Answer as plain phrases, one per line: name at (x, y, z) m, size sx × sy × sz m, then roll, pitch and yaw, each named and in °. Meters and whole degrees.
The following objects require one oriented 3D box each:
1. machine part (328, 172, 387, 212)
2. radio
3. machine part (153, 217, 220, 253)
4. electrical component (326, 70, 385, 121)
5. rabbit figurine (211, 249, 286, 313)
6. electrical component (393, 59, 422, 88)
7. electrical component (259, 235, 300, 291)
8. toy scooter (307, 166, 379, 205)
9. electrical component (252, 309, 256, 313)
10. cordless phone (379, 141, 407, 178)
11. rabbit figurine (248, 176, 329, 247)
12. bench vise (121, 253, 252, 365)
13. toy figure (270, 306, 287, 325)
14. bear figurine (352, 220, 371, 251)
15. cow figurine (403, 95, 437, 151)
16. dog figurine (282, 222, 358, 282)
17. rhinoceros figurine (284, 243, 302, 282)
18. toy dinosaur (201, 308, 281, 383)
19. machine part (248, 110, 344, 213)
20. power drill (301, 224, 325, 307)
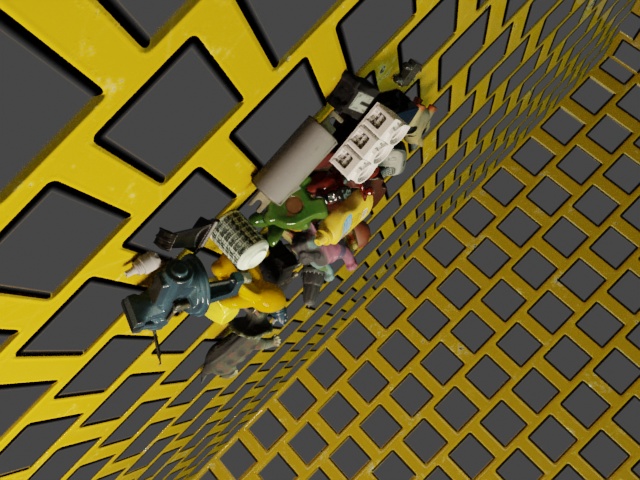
machine part at (0.080, -0.118, 1.347) m, size 0.179 × 0.056 × 0.179 m, roll -17°, pitch 149°, yaw -11°
radio at (0.115, -0.251, 1.203) m, size 0.229 × 0.073 × 0.131 m, roll -26°, pitch 156°, yaw -45°
machine part at (-0.240, -0.007, 0.973) m, size 0.084 × 0.039 × 0.139 m, roll -46°, pitch 166°, yaw 20°
electrical component at (0.077, -0.276, 1.046) m, size 0.119 × 0.048 × 0.074 m, roll -4°, pitch 135°, yaw -51°
rabbit figurine at (-0.150, 0.093, 1.197) m, size 0.122 × 0.173 × 0.162 m, roll -49°, pitch 168°, yaw 24°
electrical component at (0.198, -0.371, 1.201) m, size 0.063 × 0.021 × 0.094 m, roll -54°, pitch 163°, yaw 27°
electrical component at (-0.120, 0.066, 1.300) m, size 0.058 × 0.115 × 0.134 m, roll -17°, pitch 145°, yaw -43°
toy scooter at (0.055, -0.119, 1.194) m, size 0.184 × 0.135 × 0.075 m, roll -21°, pitch 125°, yaw -3°
electrical component at (-0.182, 0.137, 1.370) m, size 0.045 × 0.102 × 0.078 m, roll -30°, pitch 136°, yaw -61°
cordless phone at (0.132, -0.185, 1.391) m, size 0.184 × 0.089 × 0.146 m, roll -36°, pitch 163°, yaw -9°
rabbit figurine at (-0.064, -0.057, 1.158) m, size 0.159 × 0.121 × 0.170 m, roll -41°, pitch 178°, yaw -4°
bench vise at (-0.246, 0.107, 1.039) m, size 0.240 × 0.129 × 0.223 m, roll -11°, pitch 140°, yaw -38°
toy figure at (-0.136, 0.157, 1.413) m, size 0.064 × 0.154 × 0.057 m, roll -35°, pitch 163°, yaw -29°
bear figurine at (0.063, -0.047, 1.530) m, size 0.132 × 0.120 × 0.195 m, roll -9°, pitch 149°, yaw 28°
cow figurine at (0.235, -0.296, 1.368) m, size 0.127 × 0.086 × 0.195 m, roll -59°, pitch 162°, yaw 22°
dog figurine at (-0.003, -0.004, 1.323) m, size 0.108 × 0.191 × 0.219 m, roll -21°, pitch 139°, yaw 29°
rhinoceros figurine at (-0.107, 0.062, 1.423) m, size 0.112 × 0.073 × 0.190 m, roll -28°, pitch 160°, yaw -20°
toy dinosaur at (-0.262, 0.323, 1.592) m, size 0.405 × 0.131 × 0.192 m, roll -45°, pitch 152°, yaw 12°
machine part at (-0.049, -0.150, 1.027) m, size 0.243 × 0.079 × 0.079 m, roll -47°, pitch 164°, yaw 6°
power drill at (-0.018, 0.079, 1.520) m, size 0.207 × 0.086 × 0.232 m, roll 75°, pitch 24°, yaw -79°
